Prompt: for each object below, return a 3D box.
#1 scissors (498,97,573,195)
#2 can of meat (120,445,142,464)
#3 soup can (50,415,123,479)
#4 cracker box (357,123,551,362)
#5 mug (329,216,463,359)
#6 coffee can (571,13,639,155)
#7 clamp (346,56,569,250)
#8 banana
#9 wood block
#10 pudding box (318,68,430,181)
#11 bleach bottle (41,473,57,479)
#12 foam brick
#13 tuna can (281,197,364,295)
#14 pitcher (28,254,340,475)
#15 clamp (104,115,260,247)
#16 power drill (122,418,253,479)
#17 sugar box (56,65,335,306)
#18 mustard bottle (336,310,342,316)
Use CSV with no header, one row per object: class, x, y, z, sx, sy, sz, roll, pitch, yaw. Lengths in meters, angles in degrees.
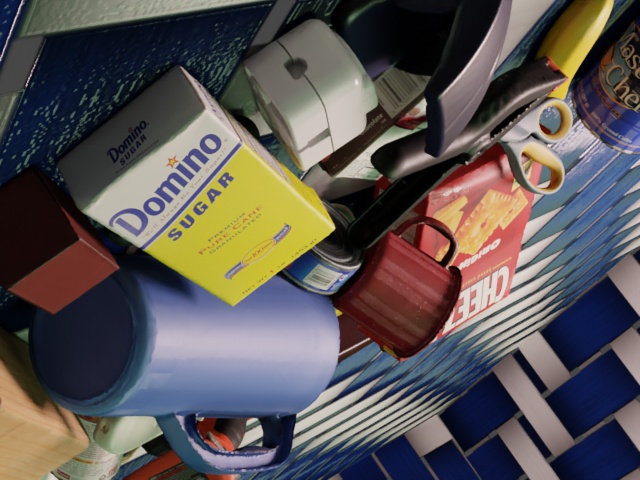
scissors,0.162,-0.111,0.919,0.201,0.016,0.096,38,73,-39
can of meat,-0.162,0.143,0.982,0.084,0.057,0.102,-49,179,32
soup can,-0.190,0.149,0.897,0.068,0.069,0.102,-18,137,-48
cracker box,0.126,-0.006,1.018,0.163,0.072,0.214,-26,139,-32
mug,0.068,0.031,0.904,0.117,0.081,0.093,-53,-164,12
coffee can,0.329,-0.166,1.044,0.102,0.103,0.140,-23,160,-38
clamp,0.106,-0.079,0.807,0.210,0.036,0.164,-37,169,-9
banana,0.220,-0.163,0.945,0.069,0.037,0.198,-29,163,-19
wood block,-0.234,0.113,0.710,0.090,0.090,0.206,-32,165,-7
pudding box,0.055,-0.093,0.808,0.114,0.039,0.089,-39,166,21
bleach bottle,-0.281,0.212,0.961,0.102,0.068,0.251,-32,166,-8
foam brick,-0.158,0.003,0.612,0.051,0.053,0.078,-34,164,-3
tuna can,-0.006,0.001,0.867,0.034,0.086,0.086,-46,161,28
pitcher,-0.094,0.083,0.796,0.145,0.149,0.242,-60,152,11
clamp,-0.078,-0.019,0.748,0.120,0.039,0.171,-29,158,1
power drill,-0.120,0.190,1.007,0.185,0.057,0.187,-31,-169,20
sugar box,-0.068,-0.025,0.651,0.093,0.048,0.176,-38,150,8
mustard bottle,-0.029,0.068,1.066,0.191,0.058,0.096,-25,163,-33
